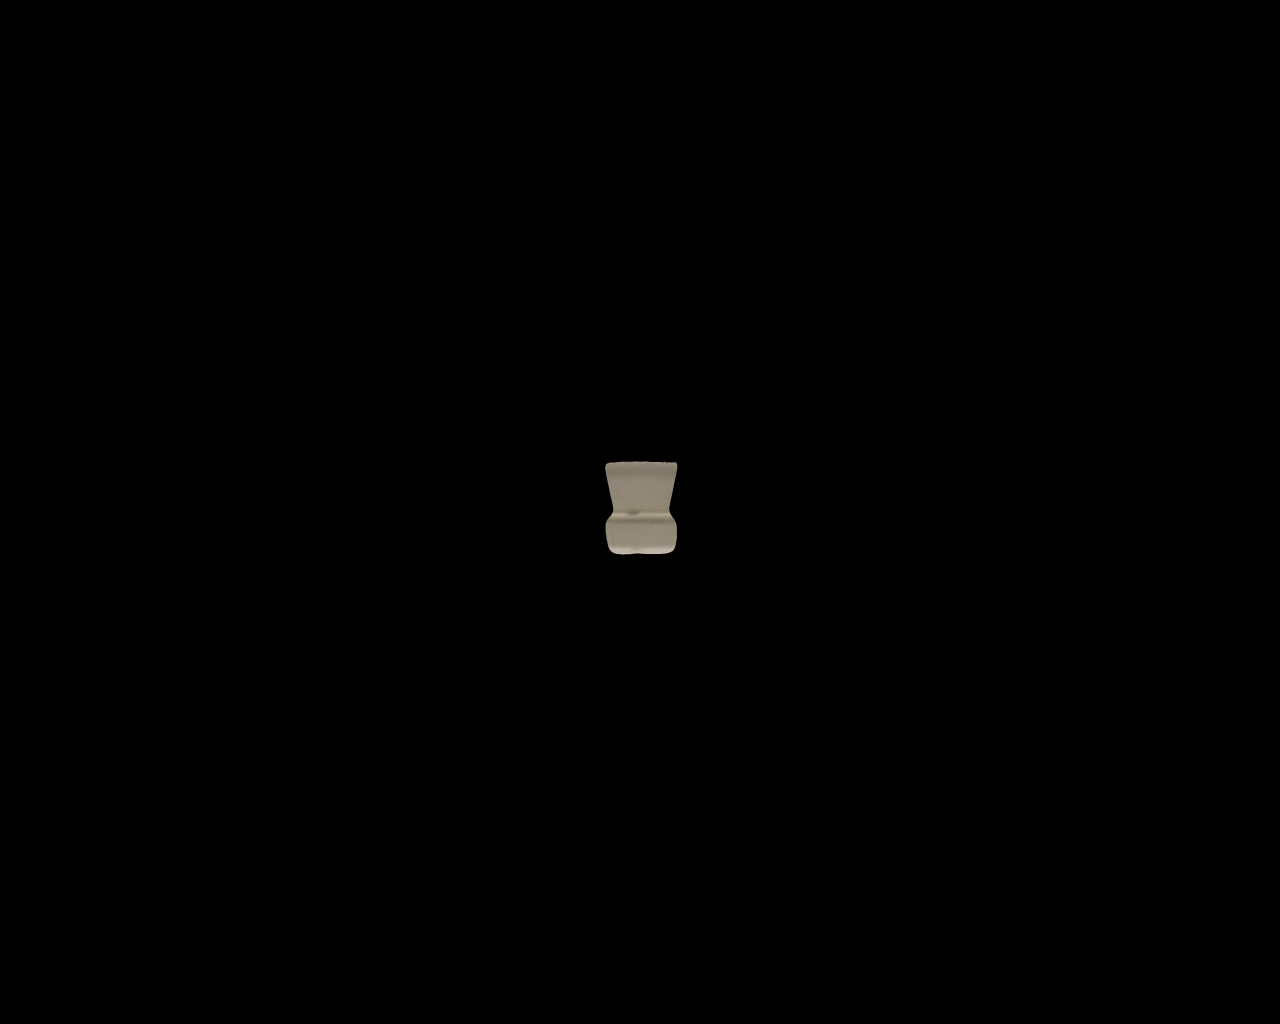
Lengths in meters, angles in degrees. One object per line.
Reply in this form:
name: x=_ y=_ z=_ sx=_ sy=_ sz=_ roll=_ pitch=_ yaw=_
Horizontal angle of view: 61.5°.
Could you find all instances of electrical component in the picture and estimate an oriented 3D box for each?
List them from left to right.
electrical component: x=0.001 y=-0.003 z=0.650 sx=0.045 sy=0.055 sz=0.045 roll=0 pitch=0 yaw=0
